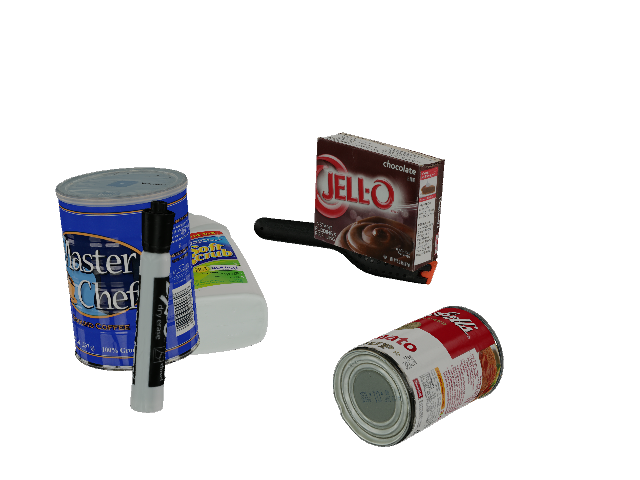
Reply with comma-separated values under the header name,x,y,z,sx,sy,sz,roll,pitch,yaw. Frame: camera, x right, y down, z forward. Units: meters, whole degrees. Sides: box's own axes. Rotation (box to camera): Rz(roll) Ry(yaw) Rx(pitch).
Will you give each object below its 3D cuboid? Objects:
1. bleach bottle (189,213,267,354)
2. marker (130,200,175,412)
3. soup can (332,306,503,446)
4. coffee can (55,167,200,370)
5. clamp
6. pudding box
name,x,y,z,sx,sy,sz,roll,pitch,yaw
bleach bottle,-0.133,0.032,1.174,0.102,0.068,0.251,-6,26,-16
marker,-0.095,0.038,0.606,0.020,0.121,0.020,5,10,-1
soup can,0.065,0.089,0.709,0.069,0.068,0.102,0,12,44
coffee can,-0.153,0.020,0.858,0.103,0.140,0.103,-3,16,1
clamp,0.036,-0.003,1.260,0.210,0.036,0.164,32,39,23
pudding box,0.046,-0.034,0.882,0.114,0.090,0.039,18,26,37
